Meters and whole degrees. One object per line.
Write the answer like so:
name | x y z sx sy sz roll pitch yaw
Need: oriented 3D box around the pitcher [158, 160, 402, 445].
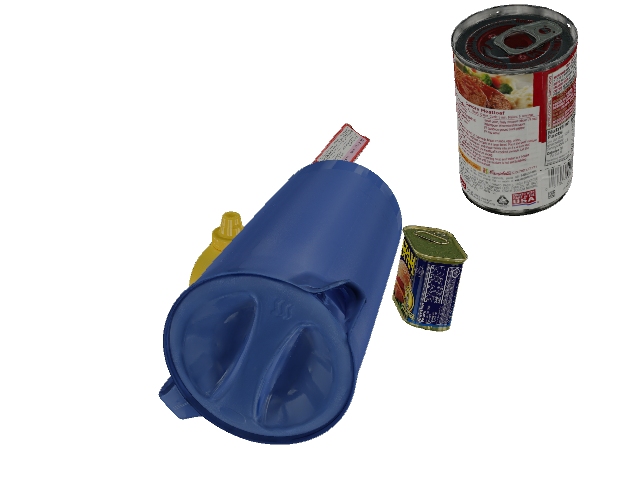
pitcher | -0.021 0.036 0.800 0.149 0.145 0.242 10 27 12

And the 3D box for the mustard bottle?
mustard bottle | -0.093 0.059 1.133 0.096 0.192 0.058 -17 32 -32

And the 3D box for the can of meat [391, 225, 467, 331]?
can of meat | 0.114 0.040 1.146 0.057 0.084 0.102 6 18 -9

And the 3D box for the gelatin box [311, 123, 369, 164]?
gelatin box | 0.002 -0.057 0.959 0.030 0.073 0.089 36 36 -1

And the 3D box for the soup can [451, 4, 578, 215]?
soup can | 0.111 -0.073 0.610 0.068 0.102 0.068 -6 41 5
